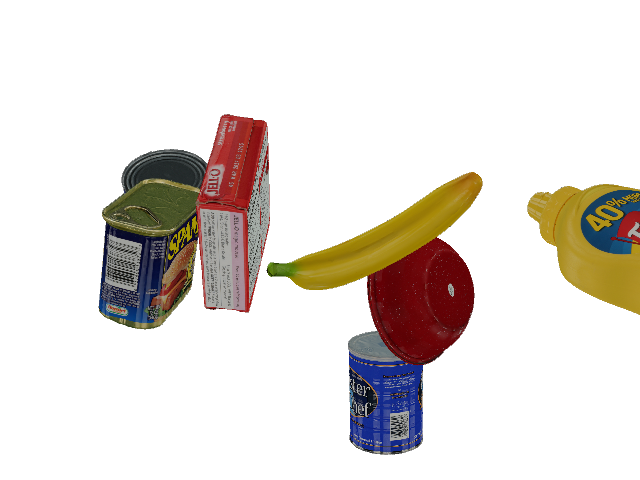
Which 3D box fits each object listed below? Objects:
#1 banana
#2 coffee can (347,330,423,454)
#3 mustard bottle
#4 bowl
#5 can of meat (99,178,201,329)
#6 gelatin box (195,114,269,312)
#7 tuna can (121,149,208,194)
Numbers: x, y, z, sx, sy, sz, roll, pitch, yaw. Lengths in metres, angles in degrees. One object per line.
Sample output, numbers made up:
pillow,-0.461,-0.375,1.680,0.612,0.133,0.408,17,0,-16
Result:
banana,0.054,0.000,0.923,0.198,0.037,0.069,-26,-15,9
coffee can,0.090,0.205,1.454,0.103,0.140,0.103,-1,15,0
mustard bottle,0.207,0.009,0.662,0.096,0.058,0.192,-27,37,-30
bowl,0.125,0.059,1.207,0.055,0.162,0.161,-11,-8,43
can of meat,-0.130,0.009,0.820,0.057,0.084,0.102,14,23,9
gelatin box,-0.049,-0.015,0.609,0.030,0.073,0.089,6,-43,4
tuna can,-0.148,-0.049,1.035,0.086,0.034,0.086,0,43,-1
